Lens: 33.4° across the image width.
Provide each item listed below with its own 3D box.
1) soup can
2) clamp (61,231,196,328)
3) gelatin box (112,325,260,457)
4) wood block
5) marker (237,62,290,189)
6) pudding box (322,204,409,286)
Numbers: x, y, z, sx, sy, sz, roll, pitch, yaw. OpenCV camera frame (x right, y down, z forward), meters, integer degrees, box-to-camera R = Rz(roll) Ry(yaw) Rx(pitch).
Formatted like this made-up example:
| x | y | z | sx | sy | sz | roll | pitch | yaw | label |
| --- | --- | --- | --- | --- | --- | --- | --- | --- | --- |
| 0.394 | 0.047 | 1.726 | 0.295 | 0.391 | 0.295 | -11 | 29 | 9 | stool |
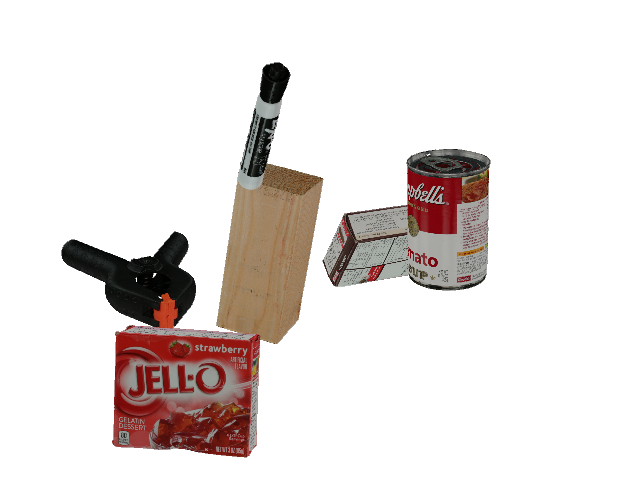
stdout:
| x | y | z | sx | sy | sz | roll | pitch | yaw | label |
| --- | --- | --- | --- | --- | --- | --- | --- | --- | --- |
| 0.106 | -0.018 | 0.885 | 0.068 | 0.102 | 0.068 | -2 | 22 | 1 | soup can |
| -0.152 | 0.031 | 0.967 | 0.120 | 0.039 | 0.172 | -15 | 31 | -28 | clamp |
| -0.084 | 0.093 | 0.664 | 0.089 | 0.073 | 0.030 | 3 | 5 | 9 | gelatin box |
| -0.067 | 0.015 | 1.386 | 0.090 | 0.206 | 0.090 | 15 | 22 | 12 | wood block |
| -0.041 | -0.080 | 0.755 | 0.020 | 0.020 | 0.121 | 0 | -36 | -15 | marker |
| 0.068 | 0.003 | 1.090 | 0.113 | 0.039 | 0.090 | -10 | -30 | -22 | pudding box |
